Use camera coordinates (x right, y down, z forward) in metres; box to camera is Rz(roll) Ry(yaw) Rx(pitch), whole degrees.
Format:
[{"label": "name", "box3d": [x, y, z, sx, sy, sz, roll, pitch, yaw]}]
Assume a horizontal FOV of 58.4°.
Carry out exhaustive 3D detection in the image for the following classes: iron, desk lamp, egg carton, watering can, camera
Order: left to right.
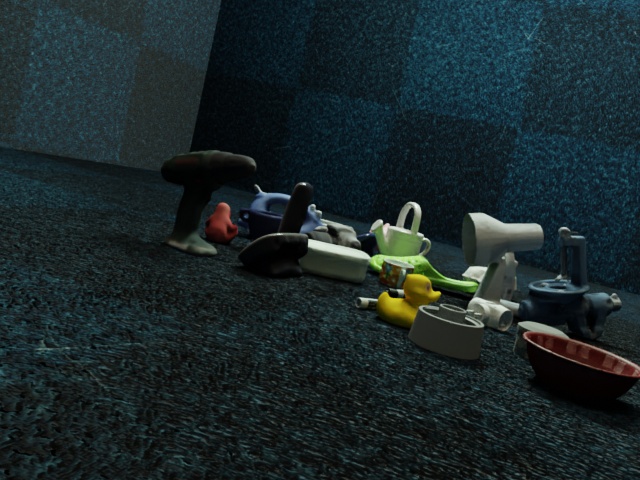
[{"label": "iron", "box3d": [-0.082, -0.054, 1.543, 0.258, 0.141, 0.119, 14, 6, 5]}, {"label": "camera", "box3d": [0.013, 0.005, 1.407, 0.137, 0.101, 0.142, 9, 8, -37]}, {"label": "watering can", "box3d": [0.221, -0.008, 1.537, 0.173, 0.194, 0.100, 8, 8, -42]}, {"label": "egg carton", "box3d": [0.450, 0.114, 1.518, 0.151, 0.069, 0.107, 7, 9, -46]}, {"label": "desk lamp", "box3d": [0.408, 0.054, 1.297, 0.203, 0.213, 0.118, 13, 6, -3]}]

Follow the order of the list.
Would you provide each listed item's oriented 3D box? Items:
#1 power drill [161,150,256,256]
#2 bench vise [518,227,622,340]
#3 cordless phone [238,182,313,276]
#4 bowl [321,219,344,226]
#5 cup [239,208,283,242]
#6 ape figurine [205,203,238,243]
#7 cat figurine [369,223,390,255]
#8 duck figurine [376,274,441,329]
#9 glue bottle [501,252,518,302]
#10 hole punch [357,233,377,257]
[{"label": "power drill", "box3d": [-0.232, -0.079, 1.135, 0.228, 0.208, 0.076, 17, 7, 32]}, {"label": "bench vise", "box3d": [0.542, 0.091, 1.229, 0.208, 0.220, 0.121, 11, 7, -24]}, {"label": "cordless phone", "box3d": [-0.075, -0.027, 1.115, 0.094, 0.185, 0.148, 16, 7, 24]}, {"label": "bowl", "box3d": [-0.001, -0.022, 1.738, 0.167, 0.075, 0.167, 13, 6, -1]}, {"label": "cup", "box3d": [-0.142, -0.021, 1.335, 0.117, 0.095, 0.092, 15, 6, 15]}, {"label": "ape figurine", "box3d": [-0.230, -0.041, 1.337, 0.077, 0.092, 0.076, 15, 6, 16]}, {"label": "cat figurine", "box3d": [0.195, 0.013, 1.647, 0.128, 0.118, 0.067, 13, 6, -3]}, {"label": "duck figurine", "box3d": [0.149, 0.097, 0.941, 0.104, 0.086, 0.077, 14, 6, 3]}, {"label": "glue bottle", "box3d": [0.454, 0.073, 1.410, 0.078, 0.173, 0.037, 10, 7, -30]}, {"label": "hole punch", "box3d": [0.113, 0.015, 1.579, 0.100, 0.091, 0.109, 18, 8, 35]}]
